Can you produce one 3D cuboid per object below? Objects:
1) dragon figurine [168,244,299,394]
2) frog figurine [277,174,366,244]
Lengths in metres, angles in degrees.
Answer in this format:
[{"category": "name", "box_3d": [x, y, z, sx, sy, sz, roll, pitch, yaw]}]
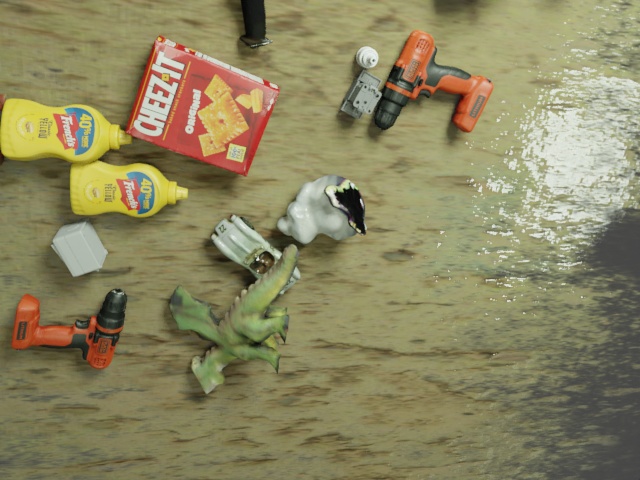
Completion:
[{"category": "dragon figurine", "box_3d": [-0.181, 0.153, 1.012, 0.243, 0.125, 0.401, 10, 120, -2]}, {"category": "frog figurine", "box_3d": [0.003, -0.050, 0.992, 0.158, 0.125, 0.136, -21, 134, 40]}]
